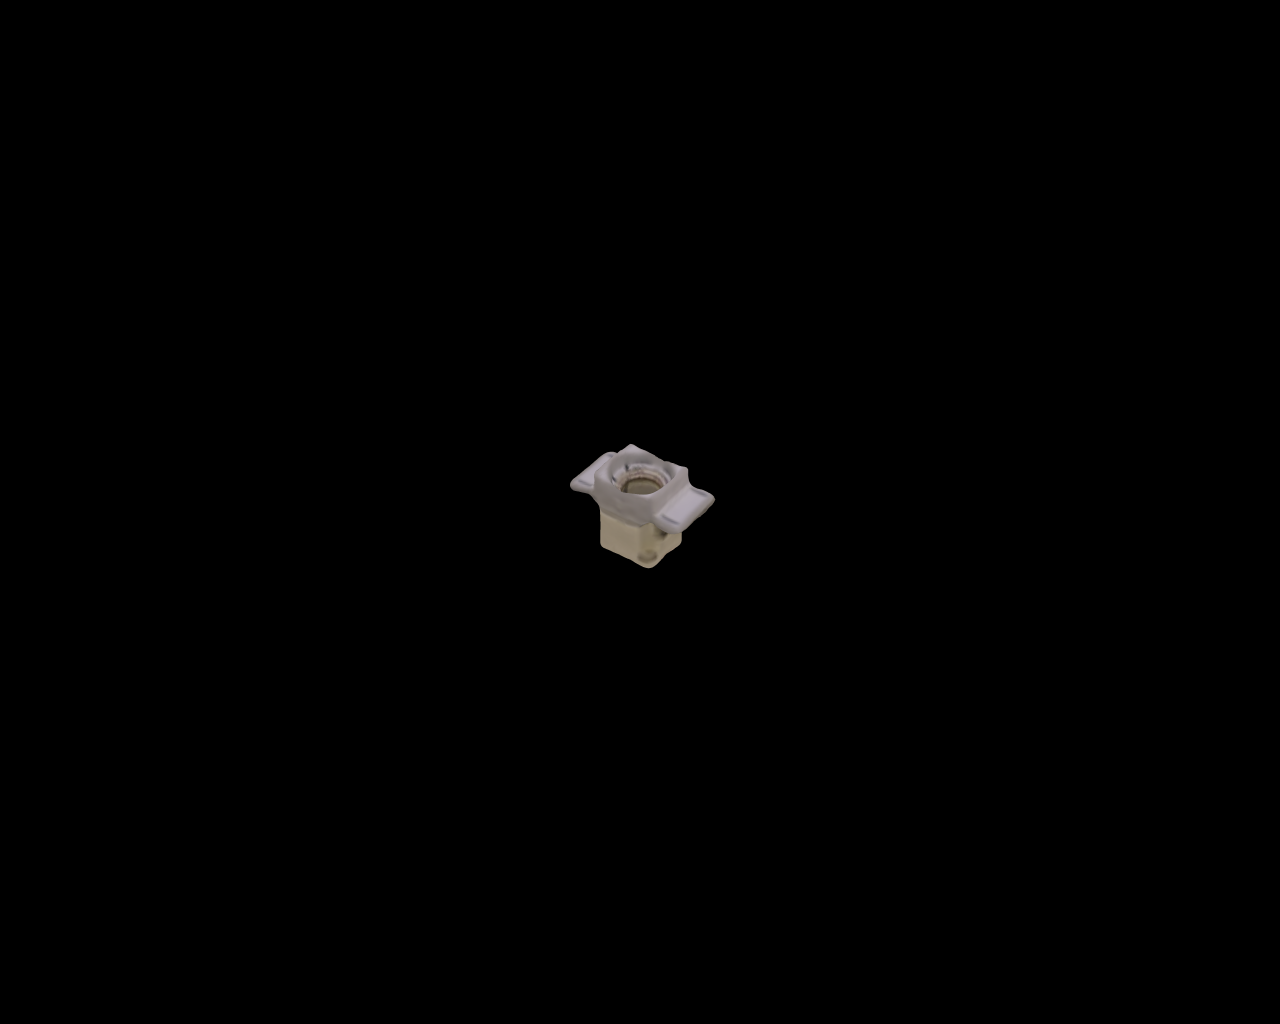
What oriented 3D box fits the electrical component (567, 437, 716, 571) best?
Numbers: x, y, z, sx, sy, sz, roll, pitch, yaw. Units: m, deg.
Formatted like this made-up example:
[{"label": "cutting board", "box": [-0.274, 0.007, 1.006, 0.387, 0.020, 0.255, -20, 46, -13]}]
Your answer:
[{"label": "electrical component", "box": [0.001, -0.003, 0.650, 0.081, 0.063, 0.042, 26, 46, 28]}]
